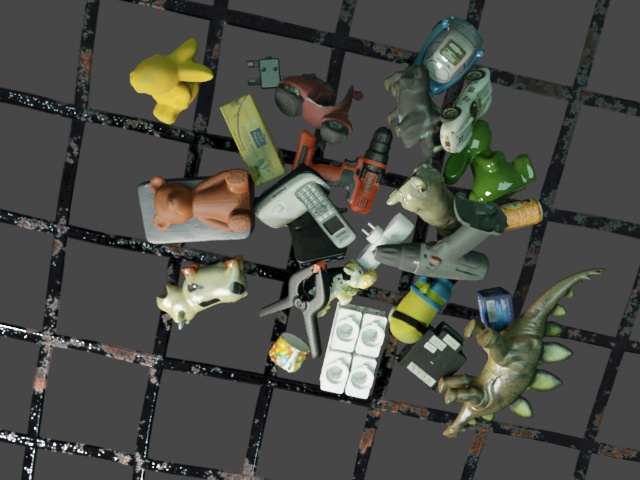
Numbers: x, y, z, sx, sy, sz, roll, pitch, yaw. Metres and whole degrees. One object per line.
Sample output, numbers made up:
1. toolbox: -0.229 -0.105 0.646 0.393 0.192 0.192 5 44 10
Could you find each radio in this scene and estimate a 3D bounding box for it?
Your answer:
1. radio: -0.249 -0.064 1.111 0.230 0.073 0.131 -3 100 2

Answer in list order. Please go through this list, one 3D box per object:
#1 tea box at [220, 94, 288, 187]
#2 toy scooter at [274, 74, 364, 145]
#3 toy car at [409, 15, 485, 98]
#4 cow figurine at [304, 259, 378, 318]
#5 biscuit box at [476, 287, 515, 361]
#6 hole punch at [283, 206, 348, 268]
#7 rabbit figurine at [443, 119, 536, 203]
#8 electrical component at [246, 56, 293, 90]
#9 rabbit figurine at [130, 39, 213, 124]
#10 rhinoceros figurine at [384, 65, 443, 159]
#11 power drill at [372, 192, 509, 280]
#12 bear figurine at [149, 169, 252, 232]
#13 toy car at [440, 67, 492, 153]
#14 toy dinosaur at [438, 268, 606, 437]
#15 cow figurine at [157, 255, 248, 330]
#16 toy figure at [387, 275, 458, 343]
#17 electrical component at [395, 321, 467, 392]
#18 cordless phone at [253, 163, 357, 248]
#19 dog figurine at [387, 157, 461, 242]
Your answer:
1. tea box: -0.129 -0.197 1.075 0.068 0.098 0.169 -25 100 4
2. toy scooter: 0.009 -0.276 1.065 0.184 0.075 0.135 38 66 14
3. toy car: 0.249 -0.363 1.048 0.109 0.103 0.161 41 95 -5
4. cow figurine: 0.035 0.087 1.126 0.167 0.068 0.098 -32 91 20
5. biscuit box: 0.389 0.205 1.160 0.059 0.063 0.202 -11 99 2
6. hole punch: -0.002 -0.003 1.123 0.142 0.092 0.116 -12 73 4
7. rabbit figurine: 0.326 -0.155 1.092 0.159 0.121 0.170 -26 79 8
8. electrical component: -0.102 -0.339 1.090 0.094 0.021 0.063 -3 99 1
9. rabbit figurine: -0.285 -0.302 1.021 0.162 0.173 0.121 -24 95 8
10. rhinoceros figurine: 0.192 -0.249 1.062 0.112 0.073 0.190 -20 119 -2
11. power drill: 0.239 0.004 1.024 0.232 0.086 0.207 14 136 -12
12. bear figurine: -0.227 -0.073 1.009 0.196 0.132 0.120 0 93 -7
13. toy car: 0.288 -0.254 1.043 0.056 0.073 0.202 18 60 32
14. toy dinosaur: 0.390 0.233 1.085 0.198 0.105 0.471 23 109 -10
15. cow figurine: -0.248 0.111 1.136 0.195 0.085 0.127 -12 93 1
16. toy figure: 0.216 0.135 1.132 0.082 0.089 0.180 41 94 -14
17. electrical component: 0.248 0.245 1.169 0.115 0.058 0.134 41 97 -8
18. cordless phone: -0.026 -0.045 1.056 0.146 0.089 0.184 -34 103 16
19. dog figurine: 0.242 -0.058 1.067 0.190 0.172 0.121 44 107 1
